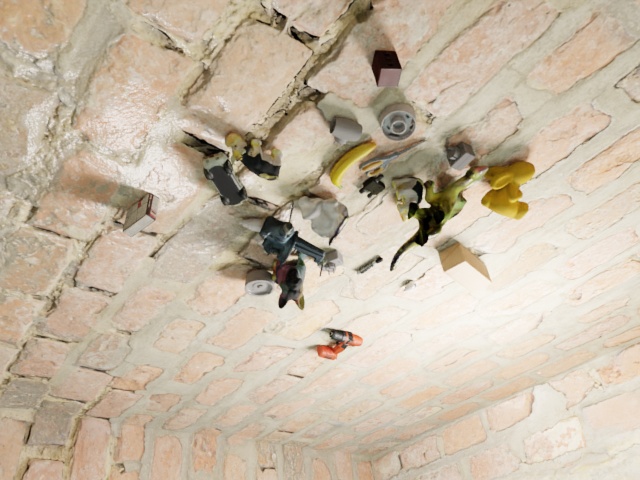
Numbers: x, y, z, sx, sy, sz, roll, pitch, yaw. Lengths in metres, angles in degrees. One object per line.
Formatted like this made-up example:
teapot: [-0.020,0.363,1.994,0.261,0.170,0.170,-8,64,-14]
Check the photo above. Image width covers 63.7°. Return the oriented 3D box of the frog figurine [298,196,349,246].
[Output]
frog figurine: [0.005,-0.080,1.584,0.160,0.125,0.134,36,-38,5]

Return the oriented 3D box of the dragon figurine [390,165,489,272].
dragon figurine: [0.369,-0.071,1.571,0.244,0.402,0.124,-11,51,-43]
